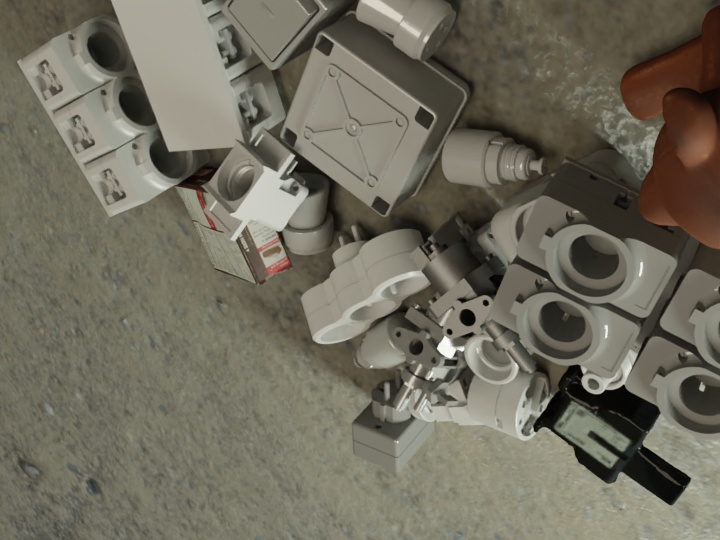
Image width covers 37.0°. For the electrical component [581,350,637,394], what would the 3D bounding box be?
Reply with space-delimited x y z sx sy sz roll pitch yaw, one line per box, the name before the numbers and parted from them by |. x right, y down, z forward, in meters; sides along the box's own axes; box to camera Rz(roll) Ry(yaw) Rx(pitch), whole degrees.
electrical component | 0.180 0.065 0.778 0.043 0.062 0.043 20 130 26

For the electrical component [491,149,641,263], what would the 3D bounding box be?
electrical component | 0.141 -0.036 0.739 0.095 0.059 0.053 -25 102 45

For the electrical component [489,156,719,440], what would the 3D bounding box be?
electrical component | 0.185 0.024 0.667 0.186 0.060 0.105 28 130 12

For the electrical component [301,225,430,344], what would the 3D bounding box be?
electrical component | 0.000 0.000 0.882 0.138 0.052 0.073 -38 62 44

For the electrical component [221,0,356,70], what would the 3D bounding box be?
electrical component | -0.054 -0.192 0.780 0.061 0.061 0.096 50 136 -2

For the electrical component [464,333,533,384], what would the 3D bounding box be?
electrical component | 0.112 0.055 0.828 0.045 0.055 0.045 20 130 26

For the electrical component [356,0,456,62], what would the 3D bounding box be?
electrical component | 0.032 -0.175 0.737 0.055 0.045 0.045 37 135 10

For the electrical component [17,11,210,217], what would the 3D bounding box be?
electrical component | -0.204 -0.136 0.916 0.062 0.089 0.150 -15 109 43

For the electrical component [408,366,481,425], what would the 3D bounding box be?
electrical component | 0.072 0.102 0.902 0.055 0.048 0.066 -8 114 33

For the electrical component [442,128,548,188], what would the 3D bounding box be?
electrical component | 0.095 -0.078 0.760 0.078 0.040 0.040 11 126 32

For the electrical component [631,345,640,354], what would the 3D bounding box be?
electrical component | 0.214 0.019 0.728 0.100 0.048 0.099 35 136 11

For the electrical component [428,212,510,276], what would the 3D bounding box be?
electrical component | 0.095 -0.008 0.809 0.081 0.042 0.064 51 133 -5

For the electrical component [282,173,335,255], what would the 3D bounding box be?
electrical component | -0.045 -0.046 0.887 0.045 0.045 0.055 15 128 30

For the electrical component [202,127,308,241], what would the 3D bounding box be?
electrical component | -0.078 -0.062 0.831 0.081 0.064 0.042 -53 53 10

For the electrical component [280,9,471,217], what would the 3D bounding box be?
electrical component | 0.009 -0.114 0.789 0.109 0.056 0.108 38 135 11

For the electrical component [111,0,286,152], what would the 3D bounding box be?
electrical component | -0.127 -0.176 0.847 0.089 0.062 0.150 1 120 37

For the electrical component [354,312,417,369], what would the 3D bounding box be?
electrical component | 0.021 0.065 0.918 0.040 0.040 0.078 51 137 -3

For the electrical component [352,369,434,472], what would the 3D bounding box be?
electrical component | 0.029 0.121 0.932 0.047 0.066 0.076 18 129 28

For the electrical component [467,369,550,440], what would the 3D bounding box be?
electrical component | 0.118 0.103 0.860 0.047 0.055 0.055 14 127 35
